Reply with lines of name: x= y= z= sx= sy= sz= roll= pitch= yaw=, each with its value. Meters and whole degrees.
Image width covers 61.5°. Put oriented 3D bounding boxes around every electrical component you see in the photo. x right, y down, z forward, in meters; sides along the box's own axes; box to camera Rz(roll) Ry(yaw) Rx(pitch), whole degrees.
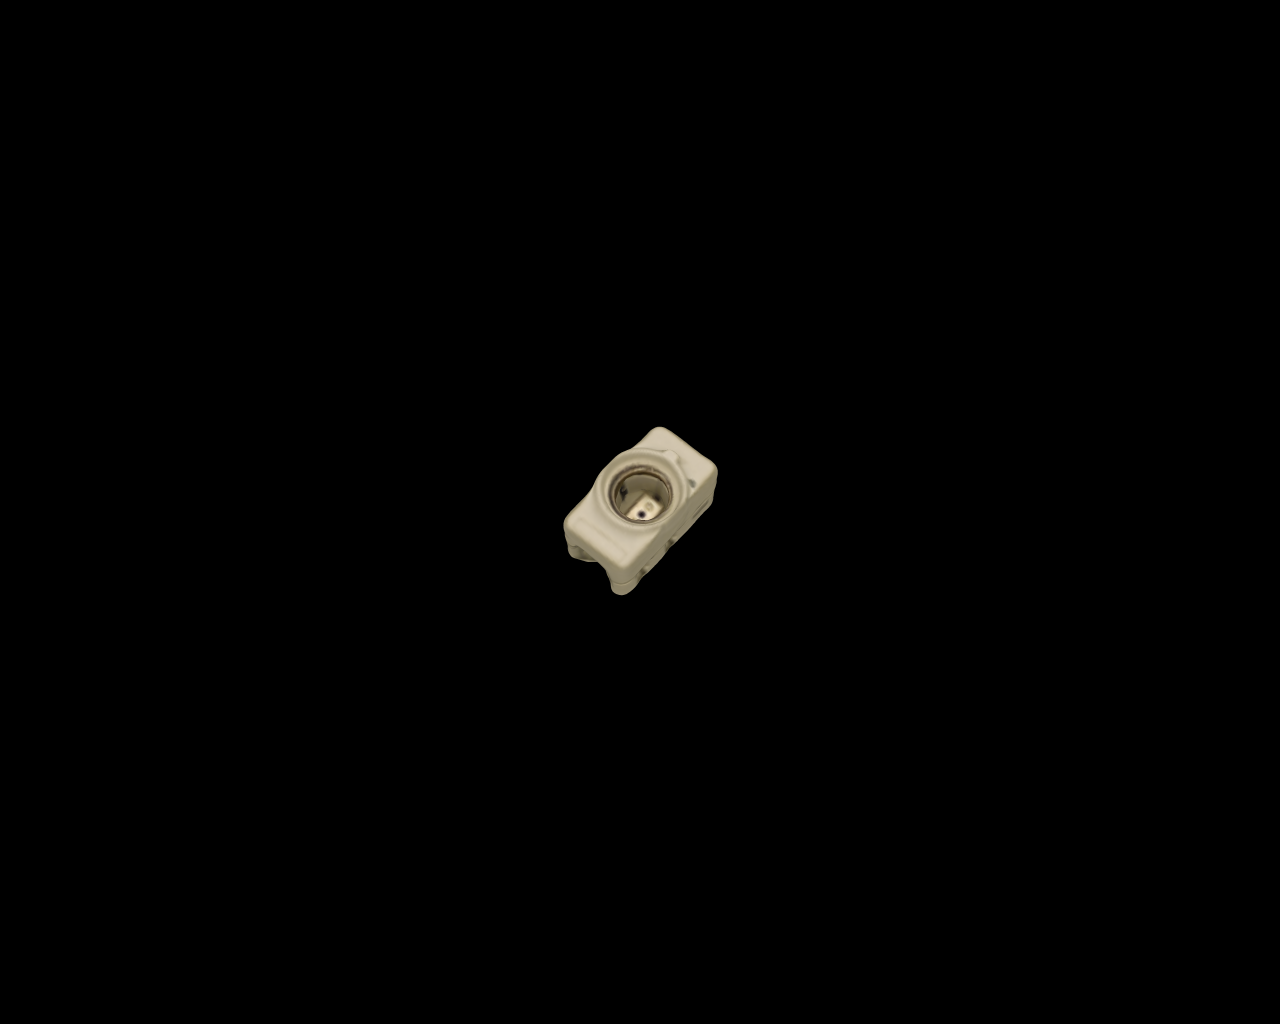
electrical component: x=0.001 y=-0.003 z=0.650 sx=0.050 sy=0.089 sz=0.055 roll=38 pitch=-19 yaw=16
